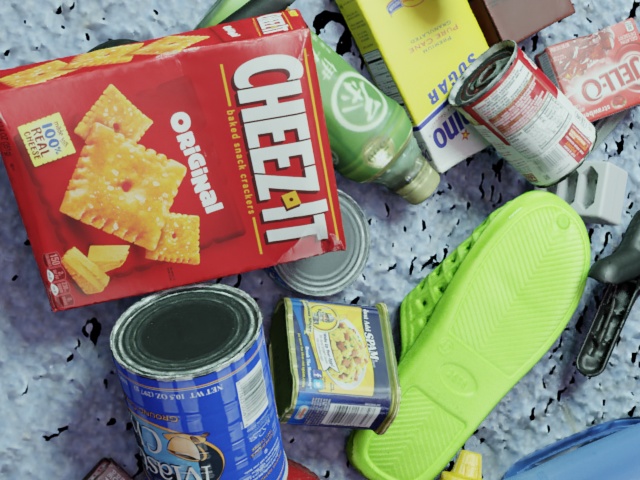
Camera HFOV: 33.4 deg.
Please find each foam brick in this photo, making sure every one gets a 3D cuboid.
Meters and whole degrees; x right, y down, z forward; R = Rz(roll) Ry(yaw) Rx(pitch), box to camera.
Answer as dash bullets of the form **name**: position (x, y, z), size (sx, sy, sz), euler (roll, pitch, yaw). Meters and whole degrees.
- **foam brick**: position (0.161, -0.192, 0.892), size (0.078, 0.051, 0.053), euler (-29, 98, -19)

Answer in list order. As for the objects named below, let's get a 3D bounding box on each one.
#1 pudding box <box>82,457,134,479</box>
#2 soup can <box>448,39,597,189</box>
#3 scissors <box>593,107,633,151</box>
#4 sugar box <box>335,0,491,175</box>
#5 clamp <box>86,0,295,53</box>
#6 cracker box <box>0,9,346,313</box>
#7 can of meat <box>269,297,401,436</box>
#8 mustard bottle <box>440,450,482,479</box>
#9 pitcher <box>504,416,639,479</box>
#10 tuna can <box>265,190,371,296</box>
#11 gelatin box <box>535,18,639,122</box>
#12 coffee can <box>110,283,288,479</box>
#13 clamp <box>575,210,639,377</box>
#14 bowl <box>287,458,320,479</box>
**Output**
- **pudding box**: position (-0.160, 0.229, 0.774), size (0.090, 0.039, 0.113), euler (46, 75, -14)
- **soup can**: position (0.160, -0.097, 0.836), size (0.102, 0.069, 0.068), euler (41, 76, -18)
- **scissors**: position (0.302, -0.130, 0.961), size (0.096, 0.016, 0.201), euler (31, 80, -17)
- **sugar box**: position (0.087, -0.150, 0.867), size (0.093, 0.048, 0.176), euler (-32, 99, -18)
- **clamp**: position (-0.104, -0.090, 0.774), size (0.210, 0.036, 0.164), euler (-9, 113, 2)
- **cracker box**: position (-0.100, -0.053, 0.729), size (0.213, 0.072, 0.164), euler (-12, 115, -3)
- **can of meat**: position (0.009, 0.094, 0.812), size (0.083, 0.058, 0.102), euler (7, 50, -17)
- **mustard bottle**: position (0.102, 0.266, 0.860), size (0.096, 0.058, 0.191), euler (14, 85, -15)
- **pitcher**: position (0.264, 0.195, 0.831), size (0.243, 0.145, 0.149), euler (-26, 69, 0)
- **tuna can**: position (-0.005, 0.001, 0.837), size (0.086, 0.034, 0.086), euler (0, 89, -20)
- **gelatin box**: position (0.241, -0.143, 0.922), size (0.089, 0.030, 0.073), euler (-20, 89, -11)
- **coffee can**: position (-0.081, 0.116, 0.743), size (0.102, 0.103, 0.140), euler (-20, 125, -19)
- **clamp**: position (0.260, 0.036, 0.909), size (0.171, 0.039, 0.120), euler (-36, 144, -44)
- **bowl**: position (-0.027, 0.236, 0.788), size (0.161, 0.055, 0.162), euler (12, 67, -32)
